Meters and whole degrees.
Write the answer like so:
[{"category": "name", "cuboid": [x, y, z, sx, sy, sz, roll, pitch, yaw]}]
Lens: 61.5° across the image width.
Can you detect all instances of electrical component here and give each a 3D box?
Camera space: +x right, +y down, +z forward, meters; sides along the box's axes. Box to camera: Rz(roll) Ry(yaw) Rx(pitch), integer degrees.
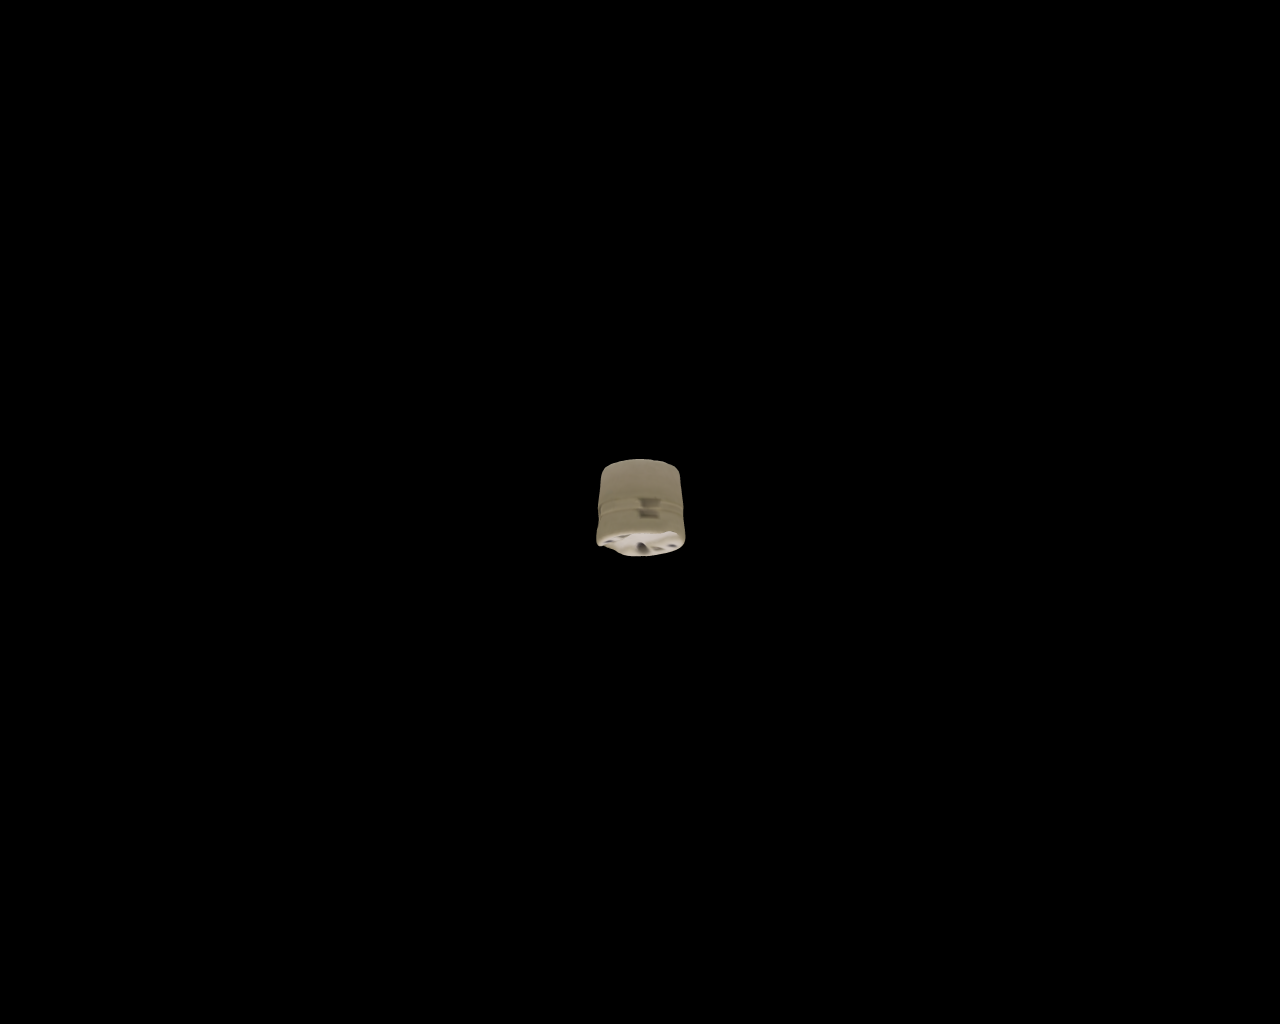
[{"category": "electrical component", "cuboid": [0.001, -0.003, 0.650, 0.055, 0.047, 0.055, 0, -17, 0]}]
